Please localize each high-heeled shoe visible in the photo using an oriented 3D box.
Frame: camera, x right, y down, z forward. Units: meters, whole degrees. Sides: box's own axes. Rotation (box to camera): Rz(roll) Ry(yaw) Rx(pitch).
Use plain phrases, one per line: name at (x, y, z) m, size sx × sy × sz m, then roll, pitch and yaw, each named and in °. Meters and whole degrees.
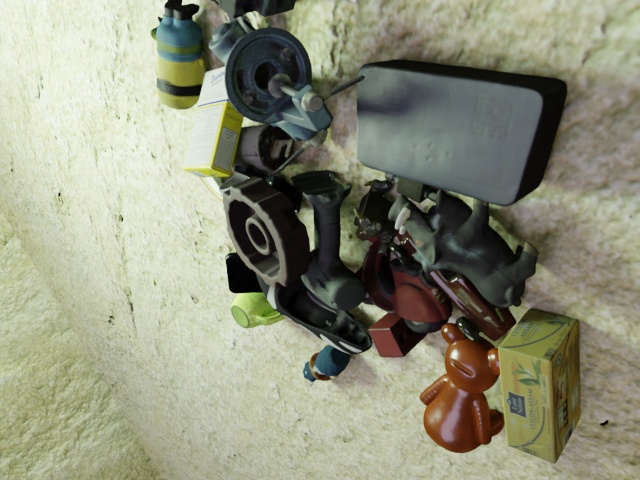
high-heeled shoe at (-0.015, 0.115, 0.950) m, size 0.248 × 0.086 × 0.145 m, roll 41°, pitch 168°, yaw -19°

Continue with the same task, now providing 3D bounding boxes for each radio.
radio at (0.150, -0.131, 0.627) m, size 0.230 × 0.073 × 0.131 m, roll 23°, pitch 122°, yaw 37°

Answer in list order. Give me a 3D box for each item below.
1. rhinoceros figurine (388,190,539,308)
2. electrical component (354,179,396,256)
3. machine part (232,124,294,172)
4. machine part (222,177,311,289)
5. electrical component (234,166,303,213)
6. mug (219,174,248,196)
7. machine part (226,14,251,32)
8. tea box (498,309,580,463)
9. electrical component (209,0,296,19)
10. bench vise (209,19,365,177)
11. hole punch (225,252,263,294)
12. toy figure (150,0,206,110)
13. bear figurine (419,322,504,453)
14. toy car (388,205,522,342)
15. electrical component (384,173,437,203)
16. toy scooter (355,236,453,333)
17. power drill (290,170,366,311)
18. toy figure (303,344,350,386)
rhinoceros figurine at (0.175, 0.003, 0.667) m, size 0.190 × 0.073 × 0.112 m, roll 39°, pitch 96°, yaw 12°
electrical component at (0.082, -0.038, 0.765) m, size 0.078 × 0.102 × 0.045 m, roll 31°, pitch 146°, yaw -7°
machine part at (-0.130, -0.155, 0.919) m, size 0.243 × 0.079 × 0.079 m, roll 5°, pitch 120°, yaw 45°
machine part at (-0.083, -0.012, 0.837) m, size 0.180 × 0.056 × 0.179 m, roll 39°, pitch 146°, yaw 33°
electrical component at (-0.092, -0.084, 0.898) m, size 0.075 × 0.119 × 0.047 m, roll 9°, pitch 84°, yaw 41°
mug at (-0.132, -0.065, 0.984) m, size 0.110 × 0.081 × 0.107 m, roll -7°, pitch 118°, yaw 48°
machine part at (-0.107, -0.305, 0.807) m, size 0.084 × 0.039 × 0.138 m, roll 16°, pitch 142°, yaw 44°
tea box at (0.289, 0.188, 0.700) m, size 0.068 × 0.098 × 0.169 m, roll 9°, pitch 121°, yaw 42°
electrical component at (-0.096, -0.347, 0.715) m, size 0.134 × 0.115 × 0.058 m, roll 42°, pitch 142°, yaw 21°
bench vise at (-0.043, -0.184, 0.708) m, size 0.223 × 0.129 × 0.241 m, roll 57°, pitch 171°, yaw -34°
hole punch at (-0.121, 0.039, 1.047) m, size 0.116 × 0.092 × 0.142 m, roll 1°, pitch 129°, yaw -4°
toy figure at (-0.242, -0.311, 0.916) m, size 0.082 × 0.089 × 0.180 m, roll 42°, pitch 143°, yaw 28°
bear figurine at (0.221, 0.212, 0.798) m, size 0.120 × 0.132 × 0.195 m, roll 24°, pitch 114°, yaw 33°
toy car at (0.180, 0.046, 0.717) m, size 0.202 × 0.089 × 0.053 m, roll 50°, pitch 180°, yaw 10°
electrical component at (0.130, -0.087, 0.733) m, size 0.094 × 0.021 × 0.063 m, roll 30°, pitch 135°, yaw 31°
toy scooter at (0.117, 0.055, 0.810) m, size 0.184 × 0.075 × 0.135 m, roll 20°, pitch 128°, yaw 43°
power drill at (-0.002, -0.003, 0.862) m, size 0.232 × 0.086 × 0.207 m, roll -134°, pitch 41°, yaw -60°
toy figure at (0.010, 0.251, 1.075) m, size 0.058 × 0.064 × 0.154 m, roll 20°, pitch 149°, yaw -15°
